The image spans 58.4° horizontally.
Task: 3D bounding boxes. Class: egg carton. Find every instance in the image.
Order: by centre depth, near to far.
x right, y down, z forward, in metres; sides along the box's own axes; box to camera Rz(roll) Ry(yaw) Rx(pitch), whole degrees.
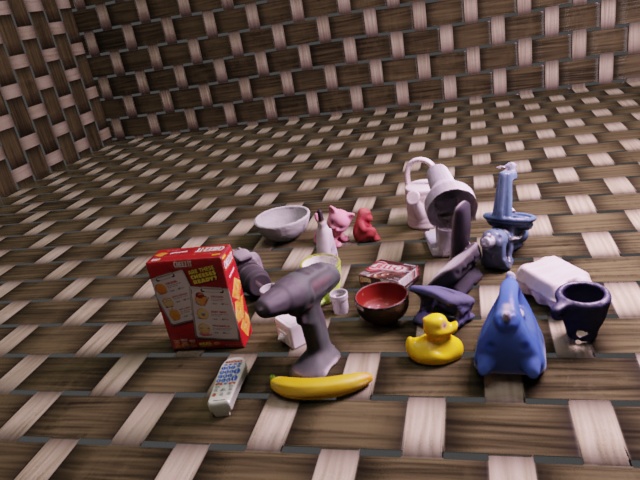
[{"bbox_3d":[0.472,0.089,1.155,0.107,0.069,0.150,-17,24,-15],"label":"egg carton"}]

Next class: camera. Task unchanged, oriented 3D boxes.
[{"bbox_3d":[-0.190,0.085,1.390,0.143,0.101,0.136,-21,26,-25],"label":"camera"}]

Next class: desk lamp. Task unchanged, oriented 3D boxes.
[{"bbox_3d":[0.306,-0.068,1.398,0.118,0.214,0.203,-9,23,2],"label":"desk lamp"}]

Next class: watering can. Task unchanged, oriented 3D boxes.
[{"bbox_3d":[0.284,-0.132,1.580,0.101,0.194,0.173,-7,23,7],"label":"watering can"}]

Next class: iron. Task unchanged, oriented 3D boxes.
[{"bbox_3d":[0.337,0.131,1.020,0.118,0.142,0.259,-1,25,20],"label":"iron"}]

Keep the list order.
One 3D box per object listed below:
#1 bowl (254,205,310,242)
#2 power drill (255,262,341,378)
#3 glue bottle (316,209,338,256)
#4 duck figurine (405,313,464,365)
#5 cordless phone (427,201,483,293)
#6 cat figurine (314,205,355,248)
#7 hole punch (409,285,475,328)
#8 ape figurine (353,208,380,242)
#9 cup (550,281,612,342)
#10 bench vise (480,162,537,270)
[{"bbox_3d":[-0.106,-0.039,1.675,0.167,0.075,0.167,-8,23,4],"label":"bowl"},{"bbox_3d":[-0.027,0.148,1.044,0.075,0.209,0.230,4,27,29],"label":"power drill"},{"bbox_3d":[0.013,0.005,1.400,0.037,0.173,0.078,-2,25,18],"label":"glue bottle"},{"bbox_3d":[0.206,0.174,1.044,0.104,0.086,0.077,-7,23,8],"label":"duck figurine"},{"bbox_3d":[0.290,0.017,1.246,0.093,0.185,0.148,7,29,34],"label":"cordless phone"},{"bbox_3d":[0.035,-0.046,1.578,0.127,0.118,0.067,10,30,38],"label":"cat figurine"},{"bbox_3d":[0.243,0.122,1.144,0.101,0.091,0.108,-27,28,-34],"label":"hole punch"},{"bbox_3d":[0.125,-0.044,1.572,0.076,0.092,0.078,-4,24,14],"label":"ape figurine"},{"bbox_3d":[0.457,0.137,1.018,0.118,0.095,0.091,-20,25,-21],"label":"cup"},{"bbox_3d":[0.431,-0.055,1.310,0.121,0.220,0.208,0,25,21],"label":"bench vise"}]
